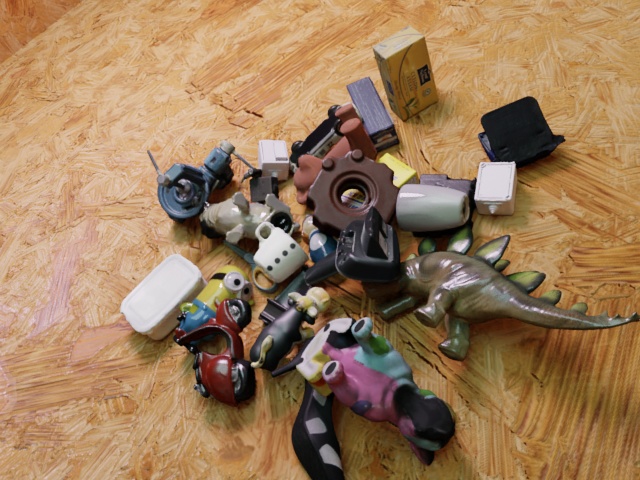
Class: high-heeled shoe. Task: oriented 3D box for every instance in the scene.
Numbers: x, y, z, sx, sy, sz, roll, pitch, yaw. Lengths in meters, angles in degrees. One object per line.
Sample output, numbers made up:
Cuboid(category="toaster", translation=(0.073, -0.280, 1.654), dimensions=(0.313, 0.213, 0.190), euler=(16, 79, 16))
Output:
Cuboid(category="high-heeled shoe", translation=(0.023, 0.264, 0.829), dimensions=(0.145, 0.086, 0.249), euler=(-15, 61, -27))

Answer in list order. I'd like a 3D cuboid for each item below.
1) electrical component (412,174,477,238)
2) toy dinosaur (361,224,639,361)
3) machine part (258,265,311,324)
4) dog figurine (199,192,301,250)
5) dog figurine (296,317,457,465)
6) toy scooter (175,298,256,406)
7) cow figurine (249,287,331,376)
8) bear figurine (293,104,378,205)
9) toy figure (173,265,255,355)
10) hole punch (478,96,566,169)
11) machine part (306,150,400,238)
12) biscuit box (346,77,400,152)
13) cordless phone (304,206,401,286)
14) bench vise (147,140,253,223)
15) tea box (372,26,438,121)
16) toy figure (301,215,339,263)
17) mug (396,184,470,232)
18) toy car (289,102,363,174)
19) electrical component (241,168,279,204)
Cuboid(category="electrical component", translation=(0.217, -0.062, 0.989), dimensions=(0.134, 0.058, 0.115), euler=(3, 54, 25))
Cuboid(category="toy dinosaur", translation=(0.224, 0.074, 0.821), dimensions=(0.198, 0.104, 0.472), euler=(-46, 39, -17))
Cuboid(category="machine part", translation=(-0.051, 0.105, 0.989), dimensions=(0.084, 0.039, 0.139), euler=(25, 68, 42))
Cuboid(category="dog figurine", translation=(-0.152, -0.038, 1.123), dimensions=(0.191, 0.172, 0.121), euler=(6, 76, 63))
Cuboid(category="dog figurine", translation=(0.090, 0.217, 0.764), dimensions=(0.108, 0.219, 0.191), euler=(-51, 13, -22))
Cuboid(category="toy scooter", translation=(-0.182, 0.193, 0.922), dimensions=(0.135, 0.075, 0.184), euler=(-7, 72, 5))
Cuboid(category="cow figurine", translation=(-0.052, 0.144, 0.895), dimensions=(0.068, 0.098, 0.167), euler=(34, 87, 24))
Cuboid(category="bear figurine", translation=(0.014, -0.170, 1.108), dimensions=(0.196, 0.131, 0.120), euler=(-24, 34, 13))
Cuboid(category="toy figure", translation=(-0.204, 0.125, 1.013), dimensions=(0.089, 0.082, 0.180), euler=(29, 72, 36))
Cuboid(category="hole punch", translation=(0.368, -0.190, 1.016), dimensions=(0.142, 0.092, 0.116), euler=(-20, 78, 5))
Cuboid(category="machine part", translation=(0.063, -0.078, 0.997), dimensions=(0.179, 0.056, 0.179), euler=(0, 74, 1))
Cuboid(category="biscuit box", translation=(0.117, -0.286, 1.208), dimensions=(0.063, 0.059, 0.203), euler=(-22, 49, 8))
Cuboid(category="cordless phone", translation=(0.040, 0.040, 0.892), dimensions=(0.184, 0.088, 0.147), euler=(-31, 21, 22))
Cuboid(category="bench vise", translation=(-0.274, -0.132, 1.165), dimensions=(0.223, 0.240, 0.129), euler=(-39, 82, 7))
Cuboid(category="tea box", translation=(0.186, -0.356, 1.159), dimensions=(0.098, 0.169, 0.068), euler=(-31, 46, 0))
Cuboid(category="toy figure", translation=(0.000, -0.003, 1.040), dimensions=(0.064, 0.057, 0.155), euler=(-14, 45, -12))
Cuboid(category="mug", translation=(0.197, -0.054, 0.903), dimensions=(0.107, 0.080, 0.109), euler=(6, 17, 33))
Cuboid(category="toy car", translation=(0.007, -0.222, 1.187), dimensions=(0.202, 0.056, 0.074), euler=(-42, 39, 17))
Cuboid(category="electrical component", translation=(-0.131, -0.105, 1.160), dimensions=(0.078, 0.045, 0.102), euler=(4, 96, 34))
